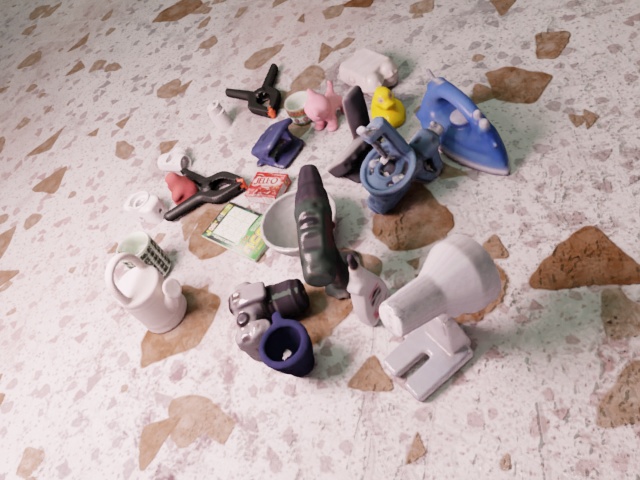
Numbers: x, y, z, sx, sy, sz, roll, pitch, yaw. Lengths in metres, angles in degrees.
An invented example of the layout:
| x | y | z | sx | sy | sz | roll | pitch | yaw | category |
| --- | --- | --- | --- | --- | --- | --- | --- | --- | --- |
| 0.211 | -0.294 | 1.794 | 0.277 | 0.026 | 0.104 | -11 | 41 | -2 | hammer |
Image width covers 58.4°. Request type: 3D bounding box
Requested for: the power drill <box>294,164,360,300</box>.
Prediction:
| x | y | z | sx | sy | sz | roll | pitch | yaw | category |
| --- | --- | --- | --- | --- | --- | --- | --- | --- | --- |
| 0.010 | 0.004 | 1.048 | 0.075 | 0.209 | 0.229 | -14 | 50 | 13 | power drill |

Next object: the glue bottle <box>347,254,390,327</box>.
| x | y | z | sx | sy | sz | roll | pitch | yaw | category |
| --- | --- | --- | --- | --- | --- | --- | --- | --- | --- |
| 0.075 | 0.078 | 0.985 | 0.037 | 0.174 | 0.078 | 11 | 60 | 31 | glue bottle |

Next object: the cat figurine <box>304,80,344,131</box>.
| x | y | z | sx | sy | sz | roll | pitch | yaw | category |
| --- | --- | --- | --- | --- | --- | --- | --- | --- | --- |
| 0.007 | -0.323 | 1.363 | 0.067 | 0.118 | 0.128 | 11 | 60 | 30 | cat figurine |

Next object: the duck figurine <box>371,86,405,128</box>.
| x | y | z | sx | sy | sz | roll | pitch | yaw | category |
| --- | --- | --- | --- | --- | --- | --- | --- | --- | --- |
| 0.148 | -0.317 | 1.317 | 0.077 | 0.086 | 0.104 | -29 | 48 | 0 | duck figurine |

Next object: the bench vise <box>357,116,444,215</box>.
| x | y | z | sx | sy | sz | roll | pitch | yaw | category |
| --- | --- | --- | --- | --- | --- | --- | --- | --- | --- |
| 0.146 | -0.180 | 1.122 | 0.121 | 0.220 | 0.208 | 20 | 64 | 34 | bench vise |

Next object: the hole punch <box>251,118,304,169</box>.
| x | y | z | sx | sy | sz | roll | pitch | yaw | category |
| --- | --- | --- | --- | --- | --- | --- | --- | --- | --- |
| -0.111 | -0.234 | 1.365 | 0.100 | 0.091 | 0.109 | 16 | 63 | 33 | hole punch |

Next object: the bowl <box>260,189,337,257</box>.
| x | y | z | sx | sy | sz | roll | pitch | yaw | category |
| --- | --- | --- | --- | --- | --- | --- | --- | --- | --- |
| -0.034 | -0.025 | 1.180 | 0.167 | 0.075 | 0.167 | -12 | 51 | 15 | bowl |

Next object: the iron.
| x | y | z | sx | sy | sz | roll | pitch | yaw | category |
| --- | --- | --- | --- | --- | --- | --- | --- | --- | --- |
| 0.293 | -0.246 | 1.161 | 0.118 | 0.142 | 0.257 | -34 | 48 | -3 | iron |

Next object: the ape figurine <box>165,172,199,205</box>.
| x | y | z | sx | sy | sz | roll | pitch | yaw | category |
| --- | --- | --- | --- | --- | --- | --- | --- | --- | --- |
| -0.340 | -0.130 | 1.385 | 0.076 | 0.092 | 0.078 | 6 | 58 | 28 | ape figurine |

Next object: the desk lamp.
| x | y | z | sx | sy | sz | roll | pitch | yaw | category |
| --- | --- | --- | --- | --- | --- | --- | --- | --- | --- |
| 0.179 | 0.118 | 0.881 | 0.203 | 0.214 | 0.117 | -41 | 49 | -9 | desk lamp |

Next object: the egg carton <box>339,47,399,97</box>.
| x | y | z | sx | sy | sz | roll | pitch | yaw | category |
| --- | --- | --- | --- | --- | --- | --- | --- | --- | --- |
| 0.118 | -0.414 | 1.417 | 0.107 | 0.070 | 0.149 | -42 | 49 | -11 | egg carton |

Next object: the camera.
| x | y | z | sx | sy | sz | roll | pitch | yaw | category |
| --- | --- | --- | --- | --- | --- | --- | --- | --- | --- |
| -0.093 | 0.129 | 1.068 | 0.136 | 0.101 | 0.143 | -21 | 49 | 8 | camera |

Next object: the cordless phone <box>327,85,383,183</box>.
| x | y | z | sx | sy | sz | roll | pitch | yaw | category |
| --- | --- | --- | --- | --- | --- | --- | --- | --- | --- |
| 0.062 | -0.227 | 1.219 | 0.093 | 0.185 | 0.148 | 26 | 68 | 36 | cordless phone |

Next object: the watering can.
| x | y | z | sx | sy | sz | roll | pitch | yaw | category |
| --- | --- | --- | --- | --- | --- | --- | --- | --- | --- |
| -0.350 | 0.098 | 1.144 | 0.172 | 0.195 | 0.101 | -17 | 50 | 12 | watering can |

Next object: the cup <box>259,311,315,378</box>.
| x | y | z | sx | sy | sz | roll | pitch | yaw | category |
| --- | --- | --- | --- | --- | --- | --- | --- | --- | --- |
| -0.052 | 0.190 | 1.007 | 0.091 | 0.095 | 0.117 | -26 | 48 | 4 | cup |
